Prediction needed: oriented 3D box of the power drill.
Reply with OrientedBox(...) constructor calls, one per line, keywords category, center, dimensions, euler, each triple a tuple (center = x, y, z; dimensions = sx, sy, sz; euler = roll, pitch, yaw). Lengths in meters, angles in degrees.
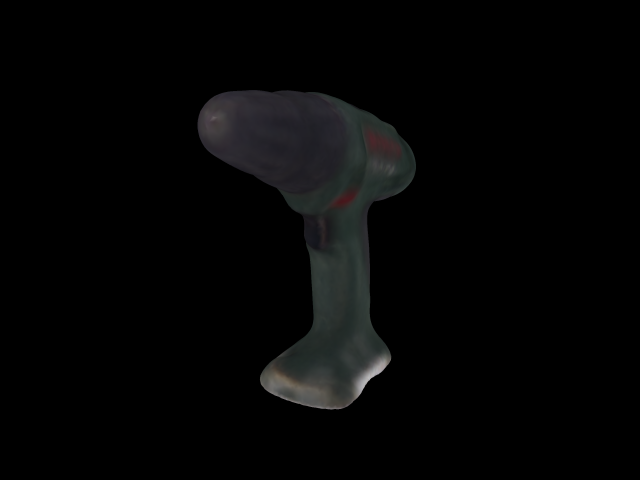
OrientedBox(category="power drill", center=(0.004, 0.001, 0.400), dimensions=(0.075, 0.208, 0.230), euler=(8, 18, 27))
